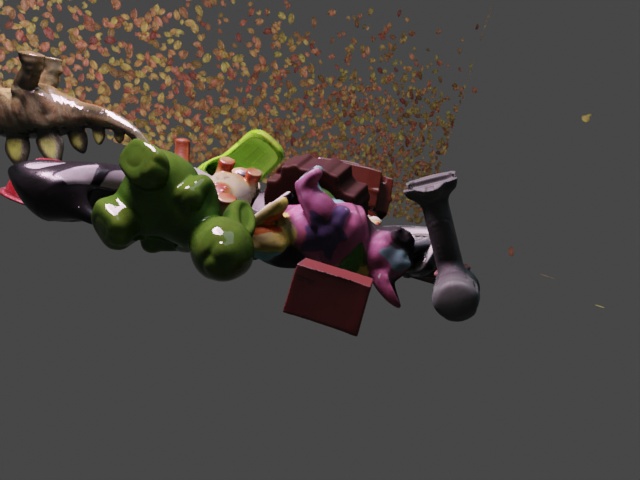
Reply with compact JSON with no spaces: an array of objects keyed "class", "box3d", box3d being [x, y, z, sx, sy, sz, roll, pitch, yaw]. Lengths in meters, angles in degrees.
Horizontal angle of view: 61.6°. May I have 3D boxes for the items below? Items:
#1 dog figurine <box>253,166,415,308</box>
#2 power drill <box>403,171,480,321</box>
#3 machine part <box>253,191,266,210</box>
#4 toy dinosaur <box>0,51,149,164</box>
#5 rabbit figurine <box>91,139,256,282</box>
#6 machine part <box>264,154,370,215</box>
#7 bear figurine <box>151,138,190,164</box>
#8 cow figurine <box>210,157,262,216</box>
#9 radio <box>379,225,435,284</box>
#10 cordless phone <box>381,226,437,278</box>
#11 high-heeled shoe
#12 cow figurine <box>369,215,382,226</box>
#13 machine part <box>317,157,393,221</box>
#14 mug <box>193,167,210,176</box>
[{"class":"dog figurine","box3d":[0.019,0.015,0.734,0.219,0.191,0.108,51,2,-4]},{"class":"power drill","box3d":[0.180,0.009,0.779,0.086,0.207,0.232,-7,10,15]},{"class":"machine part","box3d":[-0.094,-0.047,1.022,0.079,0.079,0.243,14,6,-20]},{"class":"toy dinosaur","box3d":[-0.506,-0.229,0.956,0.472,0.198,0.105,8,14,13]},{"class":"rabbit figurine","box3d":[-0.139,-0.009,0.596,0.170,0.121,0.159,39,8,21]},{"class":"machine part","box3d":[-0.007,-0.046,0.836,0.180,0.179,0.056,19,33,20]},{"class":"bear figurine","box3d":[-0.337,-0.155,1.135,0.120,0.131,0.196,-7,4,-2]},{"class":"cow figurine","box3d":[-0.136,-0.050,0.782,0.085,0.127,0.195,25,28,2]},{"class":"radio","box3d":[0.170,0.024,1.109,0.131,0.073,0.229,15,5,0]},{"class":"cordless phone","box3d":[0.104,0.022,0.881,0.147,0.088,0.184,4,4,39]},{"class":"high-heeled shoe","box3d":[-0.268,-0.074,0.697,0.145,0.086,0.249,32,24,1]},{"class":"cow figurine","box3d":[0.064,-0.030,1.090,0.098,0.068,0.167,25,-13,-7]},{"class":"machine part","box3d":[0.045,-0.102,1.139,0.201,0.087,0.201,11,-9,-3]},{"class":"mug","box3d":[-0.209,-0.074,1.017,0.107,0.081,0.109,25,-20,-11]}]
